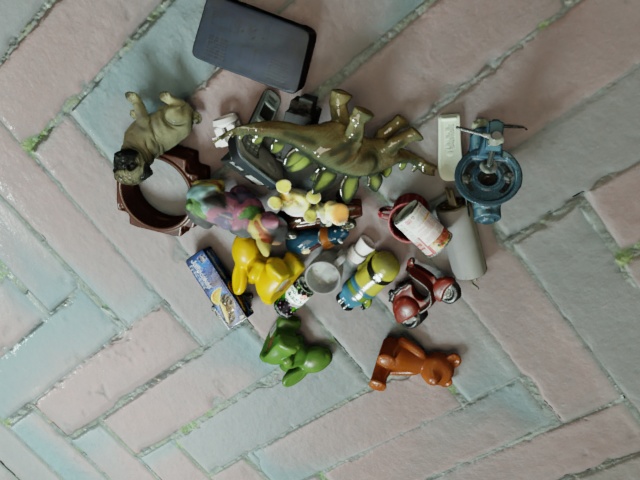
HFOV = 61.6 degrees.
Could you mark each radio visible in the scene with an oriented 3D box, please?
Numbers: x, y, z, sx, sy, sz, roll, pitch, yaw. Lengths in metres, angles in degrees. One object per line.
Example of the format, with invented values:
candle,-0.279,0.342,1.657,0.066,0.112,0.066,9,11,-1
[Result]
radio,-0.129,-0.395,1.082,0.230,0.073,0.131,20,115,1

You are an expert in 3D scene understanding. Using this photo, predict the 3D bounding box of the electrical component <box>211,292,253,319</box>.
electrical component,-0.223,0.166,1.368,0.102,0.045,0.078,9,117,8

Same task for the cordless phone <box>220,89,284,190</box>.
cordless phone,-0.116,-0.215,1.152,0.089,0.184,0.146,13,165,45

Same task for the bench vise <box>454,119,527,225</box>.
bench vise,0.315,-0.155,0.997,0.129,0.240,0.223,10,74,15

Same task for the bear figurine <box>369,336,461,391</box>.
bear figurine,0.232,0.312,1.293,0.196,0.132,0.120,22,122,9

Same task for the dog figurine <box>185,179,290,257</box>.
dog figurine,-0.172,-0.047,1.157,0.191,0.219,0.108,7,108,-40

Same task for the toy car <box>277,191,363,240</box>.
toy car,-0.006,-0.059,1.196,0.202,0.053,0.089,-9,68,18

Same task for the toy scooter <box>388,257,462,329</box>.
toy scooter,0.220,0.115,1.230,0.135,0.075,0.184,49,124,0

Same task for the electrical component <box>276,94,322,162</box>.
electrical component,-0.041,-0.232,1.111,0.058,0.115,0.134,17,118,2

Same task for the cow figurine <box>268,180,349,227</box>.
cow figurine,-0.020,-0.069,1.134,0.167,0.098,0.068,20,89,3

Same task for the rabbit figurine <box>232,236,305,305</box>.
rabbit figurine,-0.144,0.060,1.282,0.173,0.122,0.162,44,127,8

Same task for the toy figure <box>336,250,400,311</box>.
toy figure,0.112,0.099,1.241,0.082,0.089,0.180,40,113,-15

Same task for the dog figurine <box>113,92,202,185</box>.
dog figurine,-0.342,-0.201,1.137,0.172,0.121,0.190,-2,73,-1

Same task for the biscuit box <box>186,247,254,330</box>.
biscuit box,-0.245,0.115,1.313,0.059,0.063,0.202,-34,90,11

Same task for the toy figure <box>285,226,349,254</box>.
toy figure,-0.003,-0.006,1.235,0.155,0.058,0.064,-9,91,18

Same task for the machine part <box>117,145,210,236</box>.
machine part,-0.365,-0.120,1.248,0.201,0.087,0.201,14,117,5

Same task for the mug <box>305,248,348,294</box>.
mug,0.021,0.056,1.232,0.081,0.107,0.109,38,112,-7

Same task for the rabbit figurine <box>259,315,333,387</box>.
rabbit figurine,-0.056,0.295,1.353,0.170,0.121,0.159,25,111,-16

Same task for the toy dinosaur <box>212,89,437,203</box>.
toy dinosaur,0.036,-0.180,1.048,0.471,0.105,0.198,14,118,-27

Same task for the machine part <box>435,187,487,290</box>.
machine part,0.307,-0.002,1.162,0.079,0.079,0.243,-14,111,18
